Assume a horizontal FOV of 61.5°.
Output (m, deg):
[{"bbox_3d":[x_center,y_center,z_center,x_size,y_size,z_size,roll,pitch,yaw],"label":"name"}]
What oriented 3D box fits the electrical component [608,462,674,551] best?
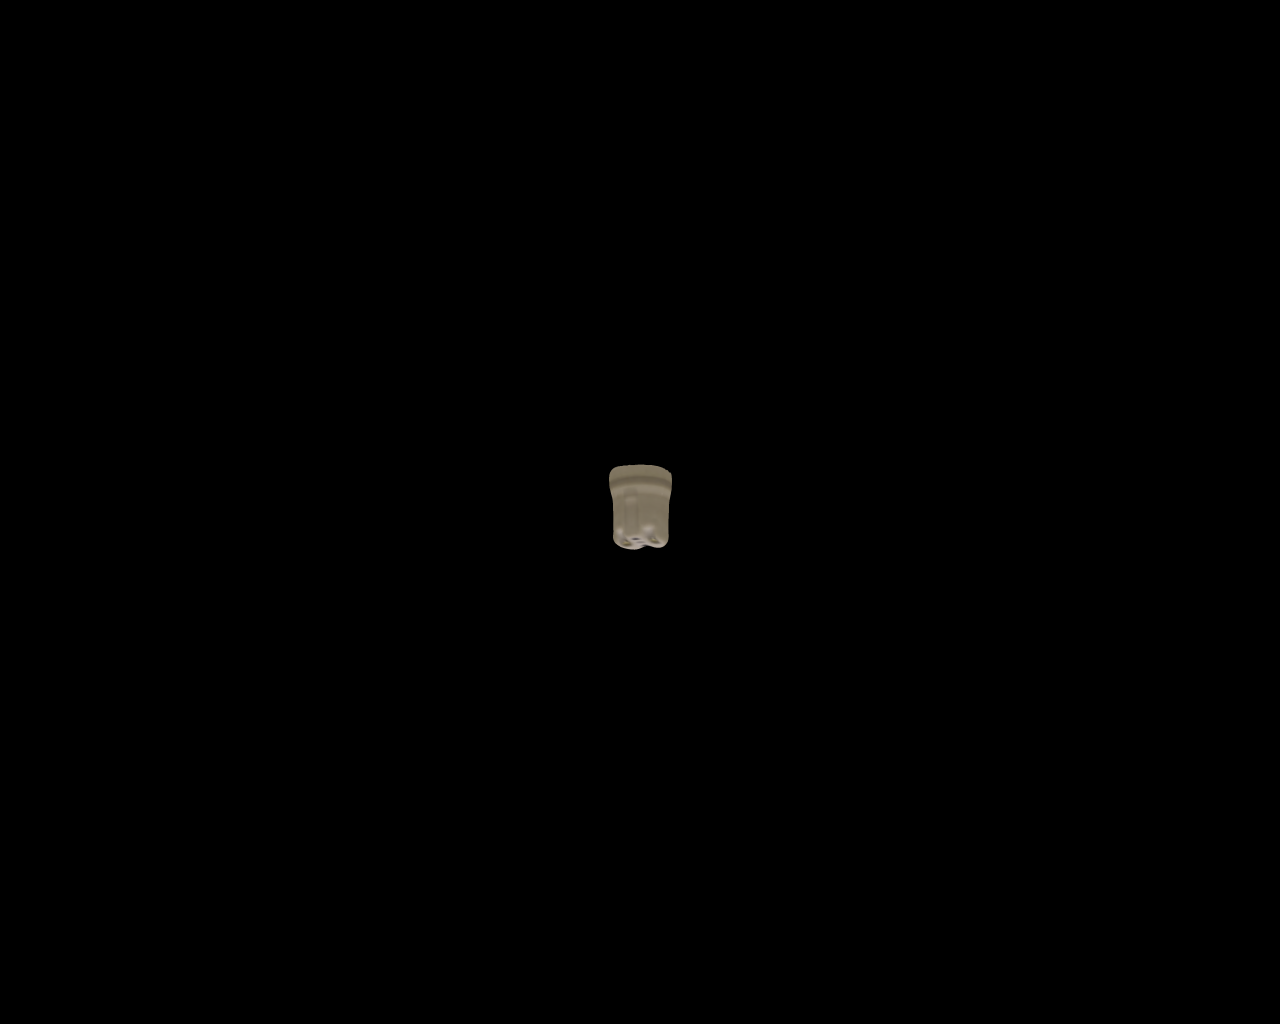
[{"bbox_3d":[0.001,-0.003,0.650,0.040,0.046,0.040,0,-15,0],"label":"electrical component"}]
